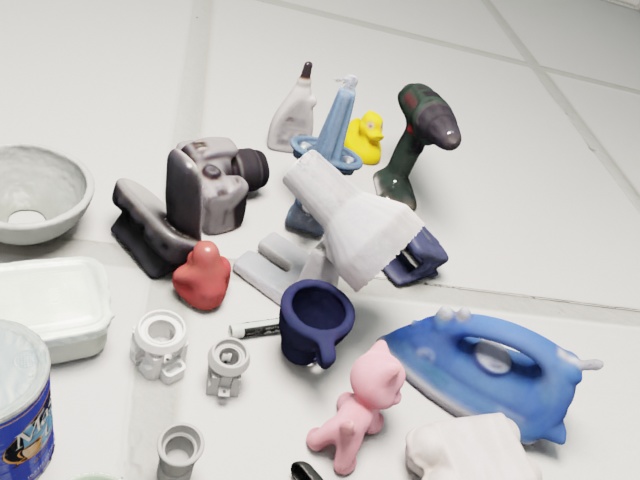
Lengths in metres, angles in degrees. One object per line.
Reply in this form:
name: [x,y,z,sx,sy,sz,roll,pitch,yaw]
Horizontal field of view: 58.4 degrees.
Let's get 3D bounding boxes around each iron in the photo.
iron: [0.210,0.146,0.721,0.258,0.141,0.119,25,41,4]

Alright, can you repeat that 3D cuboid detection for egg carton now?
egg carton: [0.172,0.254,0.643,0.151,0.069,0.107,0,45,-23]

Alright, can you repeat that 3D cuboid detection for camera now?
camera: [-0.139,-0.099,0.869,0.137,0.101,0.143,-13,51,-33]

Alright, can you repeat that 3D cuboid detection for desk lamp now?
desk lamp: [0.007,0.003,0.735,0.203,0.213,0.118,33,42,13]

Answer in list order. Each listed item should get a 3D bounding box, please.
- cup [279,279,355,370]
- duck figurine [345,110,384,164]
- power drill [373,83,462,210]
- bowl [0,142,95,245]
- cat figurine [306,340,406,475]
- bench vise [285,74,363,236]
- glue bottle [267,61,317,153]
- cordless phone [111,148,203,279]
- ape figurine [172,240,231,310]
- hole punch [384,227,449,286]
cup: [-0.010,0.119,0.693,0.092,0.095,0.117,3,44,-20]
duck figurine: [0.090,-0.208,1.096,0.078,0.086,0.104,-4,47,-26]
power drill: [0.163,-0.156,0.978,0.076,0.208,0.229,8,42,-15]
bowl: [-0.377,-0.048,0.732,0.167,0.075,0.167,12,42,-11]
cat figurine: [0.051,0.177,0.638,0.067,0.118,0.128,33,42,13]
bench vise: [0.021,-0.126,0.875,0.122,0.220,0.207,6,43,-17]
glue bottle: [-0.039,-0.232,1.000,0.078,0.173,0.037,6,43,-17]
cordless phone: [-0.199,-0.057,0.734,0.147,0.185,0.094,39,44,20]
ape figurine: [-0.146,0.037,0.725,0.078,0.092,0.076,-1,45,-24]
hole punch: [0.142,0.001,0.888,0.101,0.091,0.108,-11,50,-32]
